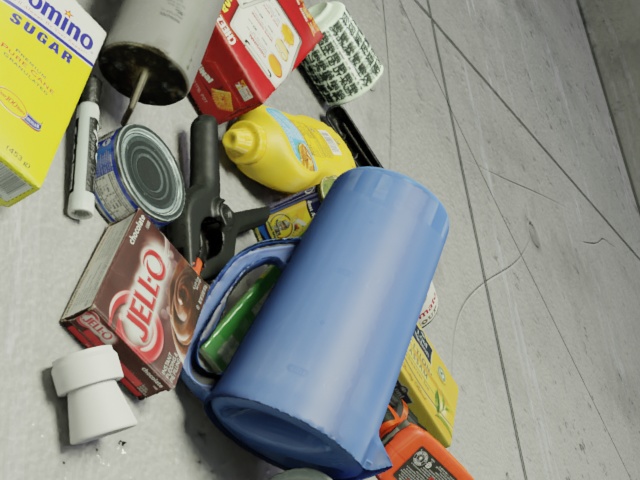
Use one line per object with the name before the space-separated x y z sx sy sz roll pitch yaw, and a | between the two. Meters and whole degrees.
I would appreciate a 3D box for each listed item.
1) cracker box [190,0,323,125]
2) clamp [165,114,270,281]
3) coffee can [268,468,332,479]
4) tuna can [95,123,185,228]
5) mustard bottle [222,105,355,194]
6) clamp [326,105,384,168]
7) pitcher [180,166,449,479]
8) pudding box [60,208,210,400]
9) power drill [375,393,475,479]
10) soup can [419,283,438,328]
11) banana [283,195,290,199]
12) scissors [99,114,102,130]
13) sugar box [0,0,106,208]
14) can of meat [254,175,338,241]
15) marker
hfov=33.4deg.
cracker box | -0.089 -0.227 1.051 0.164 0.072 0.213 59 28 -16
clamp | -0.097 -0.030 0.913 0.120 0.039 0.171 58 27 -19
coffee can | 0.011 0.253 0.823 0.140 0.103 0.103 47 32 -37
tuna can | -0.144 -0.048 0.840 0.086 0.034 0.086 44 34 -41
mustard bottle | -0.037 -0.088 1.053 0.096 0.058 0.191 59 22 17
clamp | 0.074 -0.063 1.268 0.209 0.036 0.164 39 25 -59
pitcher | 0.006 0.058 0.858 0.149 0.145 0.242 49 55 -36
pudding box | -0.132 0.046 0.782 0.090 0.039 0.113 52 29 -28
power drill | 0.072 0.184 0.959 0.184 0.057 0.188 43 -2 -24
soup can | 0.087 0.047 1.155 0.102 0.068 0.068 65 18 -51
banana | 0.021 -0.012 1.143 0.070 0.037 0.197 48 17 18
scissors | -0.207 -0.191 0.849 0.201 0.016 0.096 60 31 -16
sugar box | -0.212 -0.116 0.736 0.093 0.048 0.176 46 38 -33
can of meat | -0.007 0.001 1.014 0.057 0.084 0.102 -22 90 -65
marker | -0.176 -0.073 0.801 0.020 0.020 0.121 33 48 -50
